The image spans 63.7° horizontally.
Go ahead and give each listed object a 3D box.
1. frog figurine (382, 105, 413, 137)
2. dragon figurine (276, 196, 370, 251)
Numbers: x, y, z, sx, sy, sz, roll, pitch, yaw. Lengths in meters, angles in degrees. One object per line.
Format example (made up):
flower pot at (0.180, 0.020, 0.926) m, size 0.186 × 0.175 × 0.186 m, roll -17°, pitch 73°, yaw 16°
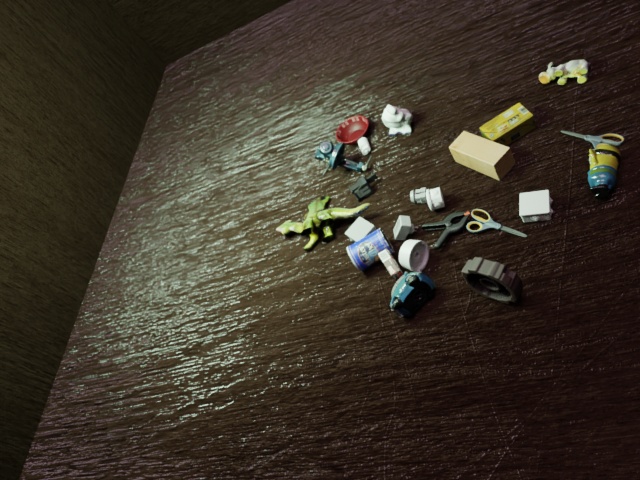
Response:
frog figurine at (0.313, -0.516, 2.139) m, size 0.138 × 0.156 × 0.124 m, roll 25°, pitch 72°, yaw 44°
dragon figurine at (0.006, -0.104, 2.070) m, size 0.408 × 0.120 × 0.249 m, roll -27°, pitch 38°, yaw 13°
